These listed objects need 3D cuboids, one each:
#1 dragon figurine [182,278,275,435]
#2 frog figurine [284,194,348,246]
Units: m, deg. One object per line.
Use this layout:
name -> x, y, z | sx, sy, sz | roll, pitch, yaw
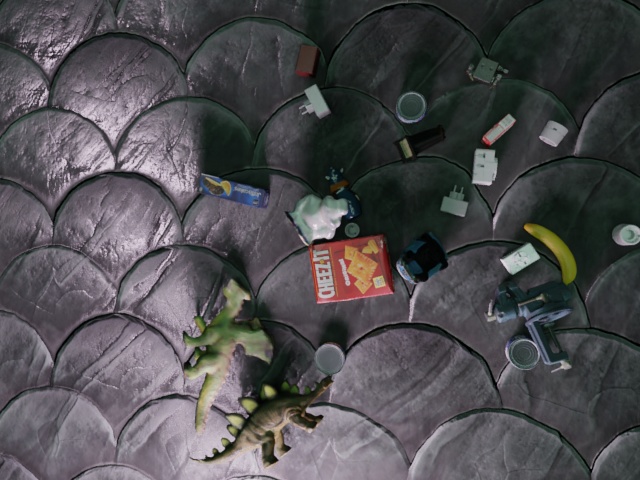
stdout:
dragon figurine -> -0.249, 0.317, 1.448 | 0.243, 0.414, 0.121 | -8, -10, 2
frog figurine -> 0.004, -0.071, 1.412 | 0.159, 0.139, 0.121 | -33, -24, 8
